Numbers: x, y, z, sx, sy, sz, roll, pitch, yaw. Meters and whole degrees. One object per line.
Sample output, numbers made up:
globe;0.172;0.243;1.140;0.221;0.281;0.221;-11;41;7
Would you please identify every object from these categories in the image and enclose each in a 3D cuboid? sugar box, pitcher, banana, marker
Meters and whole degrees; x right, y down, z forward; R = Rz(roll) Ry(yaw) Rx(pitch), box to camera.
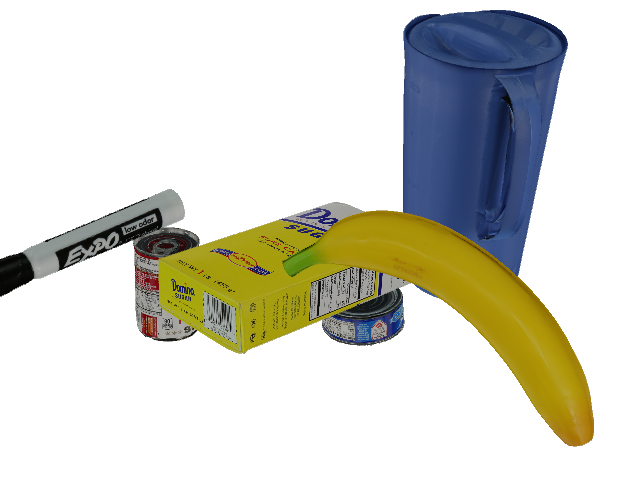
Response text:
sugar box;-0.020;0.021;0.775;0.175;0.048;0.093;-23;35;-39
pitcher;0.134;-0.065;0.920;0.145;0.243;0.149;18;36;25
banana;0.078;0.036;0.599;0.198;0.070;0.037;31;16;10
marker;-0.127;0.001;0.571;0.120;0.020;0.020;-25;14;-32

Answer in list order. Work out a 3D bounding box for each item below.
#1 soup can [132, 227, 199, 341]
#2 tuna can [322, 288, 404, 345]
soup can;-0.161;0.046;1.120;0.068;0.102;0.068;2;24;-1
tuna can;0.043;0.071;1.101;0.086;0.034;0.086;-3;28;2
